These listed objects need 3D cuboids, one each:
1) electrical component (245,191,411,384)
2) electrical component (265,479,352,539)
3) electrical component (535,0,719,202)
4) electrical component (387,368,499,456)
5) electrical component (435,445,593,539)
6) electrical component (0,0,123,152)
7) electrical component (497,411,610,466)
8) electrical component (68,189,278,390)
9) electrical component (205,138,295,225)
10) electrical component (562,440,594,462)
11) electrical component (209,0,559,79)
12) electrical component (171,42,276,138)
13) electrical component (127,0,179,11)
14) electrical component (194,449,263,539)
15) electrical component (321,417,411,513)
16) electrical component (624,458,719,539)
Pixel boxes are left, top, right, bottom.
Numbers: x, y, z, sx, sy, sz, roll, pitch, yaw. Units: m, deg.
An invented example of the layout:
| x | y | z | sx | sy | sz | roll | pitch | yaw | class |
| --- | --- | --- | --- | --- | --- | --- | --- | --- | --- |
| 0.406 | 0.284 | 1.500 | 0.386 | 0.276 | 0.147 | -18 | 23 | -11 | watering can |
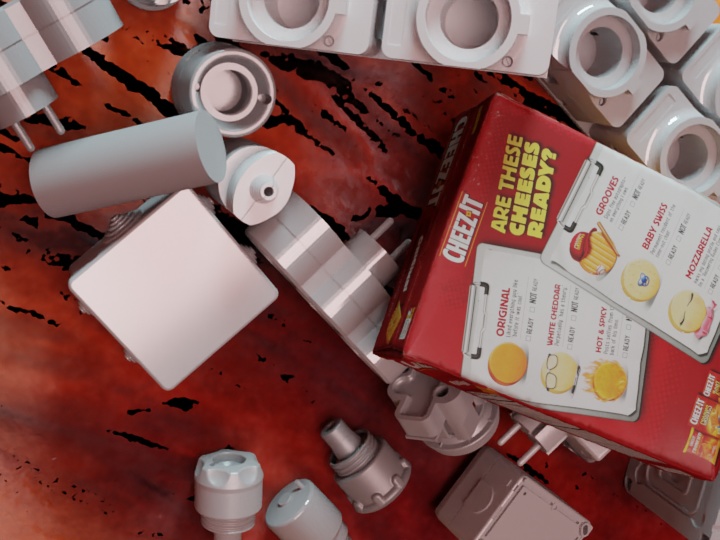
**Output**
| x | y | z | sx | sy | sz | roll | pitch | yaw | class |
| --- | --- | --- | --- | --- | --- | --- | --- | --- | --- |
| 0.000 | 0.000 | 0.671 | 0.074 | 0.052 | 0.138 | -44 | 112 | -5 | electrical component |
| -0.028 | 0.172 | 0.708 | 0.040 | 0.040 | 0.078 | -43 | 112 | -6 | electrical component |
| 0.193 | -0.129 | 0.704 | 0.186 | 0.060 | 0.105 | 43 | 86 | -22 | electrical component |
| 0.057 | 0.084 | 0.703 | 0.057 | 0.058 | 0.078 | 59 | 45 | -37 | electrical component |
| 0.108 | 0.174 | 0.748 | 0.096 | 0.061 | 0.061 | 38 | 88 | -31 | electrical component |
| -0.189 | -0.101 | 0.582 | 0.138 | 0.052 | 0.073 | -32 | 111 | -10 | electrical component |
| 0.127 | 0.098 | 0.723 | 0.076 | 0.047 | 0.083 | -43 | 83 | -5 | electrical component |
| -0.112 | 0.007 | 0.636 | 0.100 | 0.048 | 0.099 | -41 | 112 | -7 | electrical component |
| -0.063 | -0.051 | 0.622 | 0.043 | 0.081 | 0.043 | -4 | 104 | -18 | electrical component |
| 0.170 | 0.104 | 0.764 | 0.035 | 0.035 | 0.061 | 39 | 86 | -23 | electrical component |
| 0.017 | -0.169 | 0.589 | 0.186 | 0.060 | 0.105 | 8 | 101 | 8 | electrical component |
| -0.078 | -0.104 | 0.623 | 0.055 | 0.047 | 0.055 | -4 | 104 | -18 | electrical component |
| -0.113 | -0.165 | 0.597 | 0.040 | 0.046 | 0.040 | -4 | 104 | -18 | electrical component |
| -0.083 | 0.148 | 0.681 | 0.043 | 0.043 | 0.062 | -2 | 104 | -19 | electrical component |
| 0.000 | 0.124 | 0.705 | 0.048 | 0.048 | 0.062 | -41 | 105 | -6 | electrical component |
| 0.246 | 0.143 | 0.757 | 0.057 | 0.113 | 0.078 | 11 | 98 | -18 | electrical component |
